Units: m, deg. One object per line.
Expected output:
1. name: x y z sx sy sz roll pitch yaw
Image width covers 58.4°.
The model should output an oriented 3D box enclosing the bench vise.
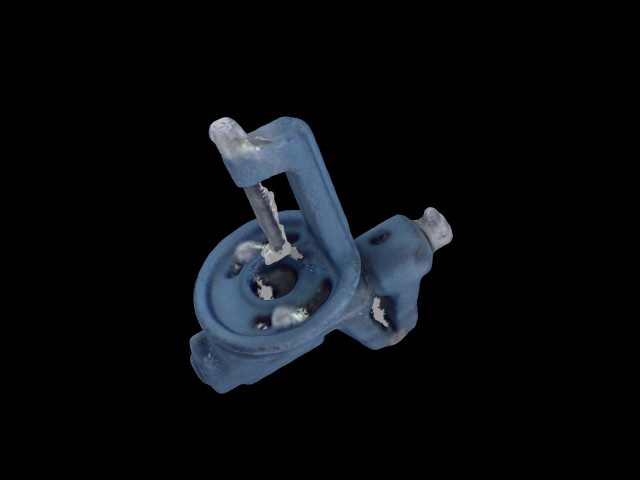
1. bench vise: -0.004 -0.004 0.407 0.208 0.220 0.121 -32 50 -31
